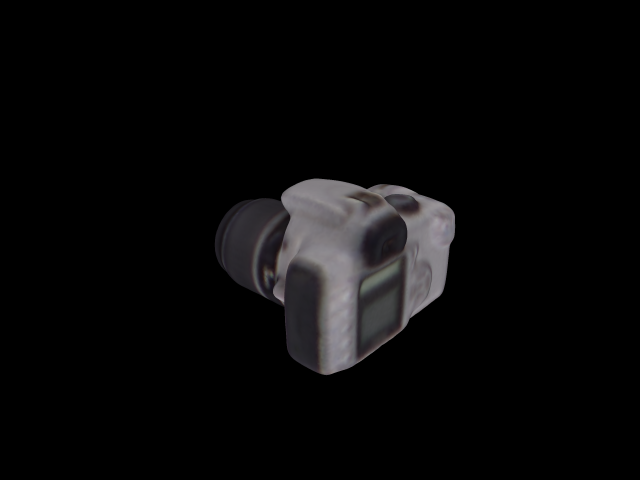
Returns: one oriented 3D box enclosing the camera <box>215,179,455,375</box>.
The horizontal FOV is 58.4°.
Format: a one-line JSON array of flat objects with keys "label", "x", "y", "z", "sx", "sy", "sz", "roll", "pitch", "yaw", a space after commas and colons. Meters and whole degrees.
[{"label": "camera", "x": 0.004, "y": 0.001, "z": 0.400, "sx": 0.136, "sy": 0.101, "sz": 0.143, "roll": 20, "pitch": 32, "yaw": 36}]
